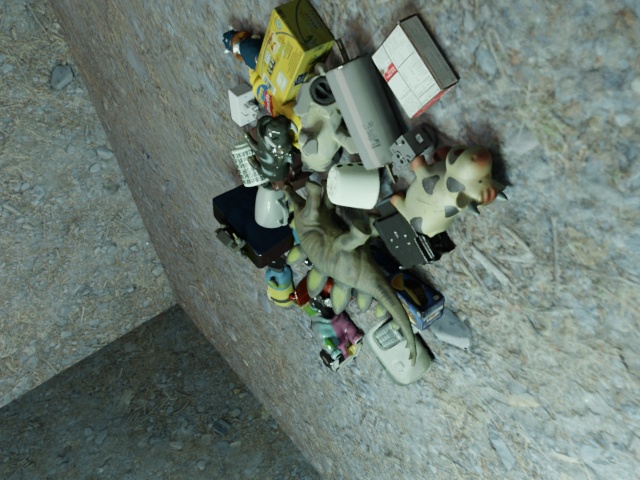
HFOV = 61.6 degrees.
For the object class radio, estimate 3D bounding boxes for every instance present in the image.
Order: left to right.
[{"bbox_3d":[-0.178,-0.045,1.452,0.230,0.131,0.073,47,154,23],"label":"radio"}]

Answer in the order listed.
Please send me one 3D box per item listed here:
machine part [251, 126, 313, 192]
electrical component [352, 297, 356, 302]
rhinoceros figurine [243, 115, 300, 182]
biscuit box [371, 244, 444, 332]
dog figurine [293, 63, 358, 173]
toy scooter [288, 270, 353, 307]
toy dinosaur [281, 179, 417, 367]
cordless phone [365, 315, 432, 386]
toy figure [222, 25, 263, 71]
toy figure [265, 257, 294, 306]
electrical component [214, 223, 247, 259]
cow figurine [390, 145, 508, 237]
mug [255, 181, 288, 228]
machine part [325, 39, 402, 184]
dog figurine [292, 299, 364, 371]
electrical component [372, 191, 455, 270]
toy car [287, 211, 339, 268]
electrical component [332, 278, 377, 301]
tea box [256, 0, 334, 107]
[{"bbox_3d":[-0.091,-0.189,1.210,0.180,0.056,0.179,42,150,31],"label":"machine part"},{"bbox_3d":[0.080,0.097,1.207,0.094,0.063,0.021,56,156,8],"label":"electrical component"},{"bbox_3d":[-0.092,-0.180,1.059,0.112,0.073,0.190,52,160,17],"label":"rhinoceros figurine"},{"bbox_3d":[0.150,0.091,1.068,0.203,0.063,0.059,38,148,37],"label":"biscuit box"},{"bbox_3d":[-0.002,-0.214,0.979,0.190,0.121,0.172,-162,78,-79],"label":"dog figurine"},{"bbox_3d":[0.002,0.119,1.298,0.184,0.135,0.075,20,134,53],"label":"toy scooter"},{"bbox_3d":[0.049,0.032,1.048,0.472,0.105,0.198,46,124,33],"label":"toy dinosaur"},{"bbox_3d":[0.188,0.218,1.127,0.146,0.089,0.184,54,151,10],"label":"cordless phone"},{"bbox_3d":[-0.148,-0.385,1.086,0.057,0.064,0.155,29,-169,-49],"label":"toy figure"},{"bbox_3d":[-0.119,0.130,1.610,0.089,0.082,0.180,46,151,31],"label":"toy figure"},{"bbox_3d":[-0.230,0.000,1.394,0.102,0.045,0.078,38,176,41],"label":"electrical component"},{"bbox_3d":[0.188,-0.069,0.785,0.127,0.085,0.194,57,154,17],"label":"cow figurine"},{"bbox_3d":[-0.119,-0.089,1.352,0.110,0.081,0.107,42,142,42],"label":"mug"},{"bbox_3d":[0.075,-0.201,0.852,0.079,0.079,0.243,3,120,62],"label":"machine part"},{"bbox_3d":[0.013,0.223,1.441,0.219,0.108,0.191,51,158,26],"label":"dog figurine"},{"bbox_3d":[0.155,-0.019,0.938,0.134,0.058,0.115,59,154,-1],"label":"electrical component"},{"bbox_3d":[-0.002,-0.004,1.209,0.162,0.109,0.103,59,-178,18],"label":"toy car"},{"bbox_3d":[0.092,0.089,1.158,0.119,0.075,0.047,35,150,23],"label":"electrical component"},{"bbox_3d":[-0.050,-0.327,0.952,0.098,0.068,0.169,56,155,4],"label":"tea box"}]
